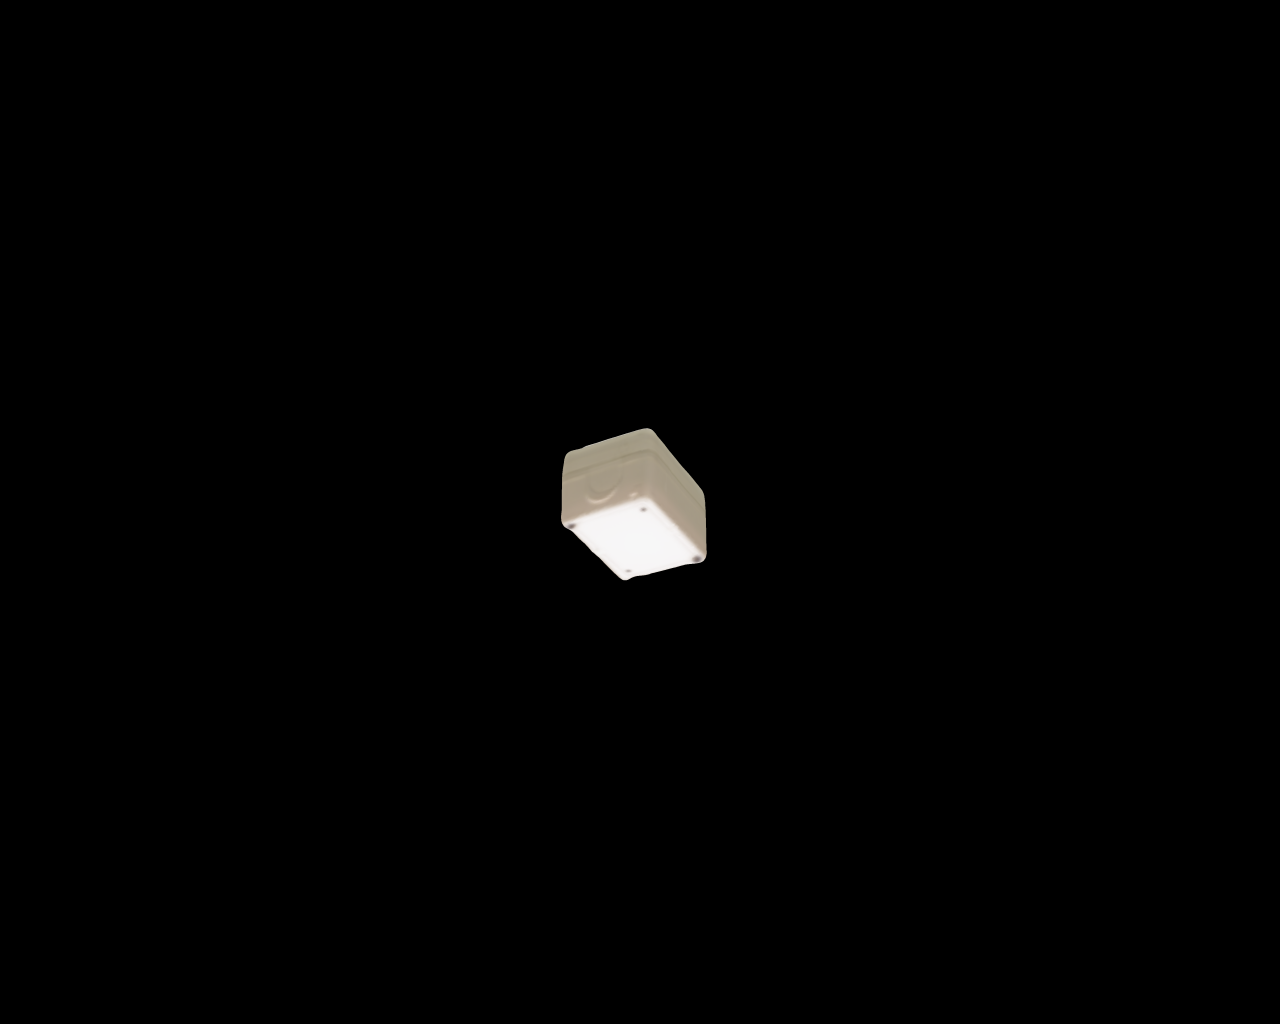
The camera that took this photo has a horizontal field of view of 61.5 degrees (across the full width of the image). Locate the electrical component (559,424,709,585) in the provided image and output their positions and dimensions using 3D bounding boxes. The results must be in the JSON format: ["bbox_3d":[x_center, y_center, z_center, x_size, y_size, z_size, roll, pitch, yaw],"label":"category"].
[{"bbox_3d":[0.001,-0.003,0.650,0.061,0.061,0.096,-16,-37,22],"label":"electrical component"}]
